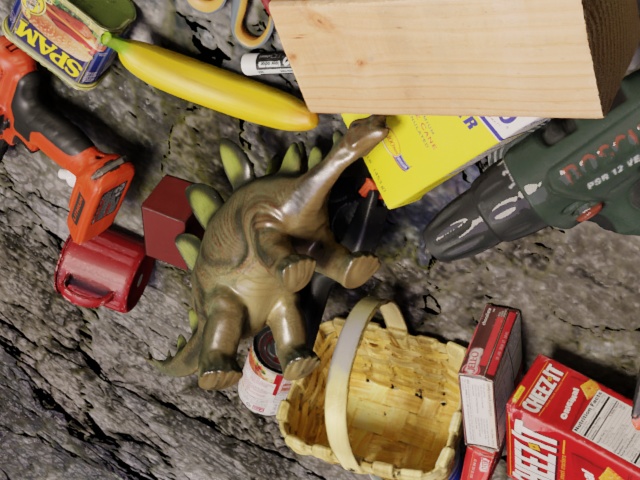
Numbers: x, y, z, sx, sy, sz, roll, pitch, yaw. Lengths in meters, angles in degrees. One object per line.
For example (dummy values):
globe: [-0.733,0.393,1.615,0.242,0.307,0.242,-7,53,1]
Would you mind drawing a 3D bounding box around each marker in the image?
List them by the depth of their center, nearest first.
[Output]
marker: [-0.011,-0.148,0.886,0.121,0.020,0.020,4,134,31]

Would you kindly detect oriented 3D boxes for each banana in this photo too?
banana: [-0.093,-0.132,0.926,0.198,0.069,0.037,20,101,2]

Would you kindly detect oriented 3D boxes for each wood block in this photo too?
wood block: [0.085,-0.139,0.679,0.206,0.090,0.090,5,135,32]

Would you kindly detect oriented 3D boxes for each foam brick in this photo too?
foam brick: [-0.147,-0.017,1.089,0.051,0.053,0.078,21,140,14]

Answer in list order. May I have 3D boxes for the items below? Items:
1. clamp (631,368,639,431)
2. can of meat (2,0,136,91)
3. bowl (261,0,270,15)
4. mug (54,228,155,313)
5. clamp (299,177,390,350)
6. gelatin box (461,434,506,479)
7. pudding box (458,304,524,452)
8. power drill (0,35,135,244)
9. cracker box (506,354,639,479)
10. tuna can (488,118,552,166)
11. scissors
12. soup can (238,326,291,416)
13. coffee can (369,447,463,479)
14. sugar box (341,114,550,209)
clamp: [0.314,0.090,0.862,0.172,0.039,0.120,-36,87,25]
can of meat: [-0.221,-0.196,0.946,0.102,0.057,0.084,37,139,-7]
bowl: [0.033,-0.198,0.774,0.162,0.055,0.162,19,140,16]
mug: [-0.236,0.035,1.160,0.081,0.117,0.093,21,121,6]
clamp: [-0.007,0.001,0.995,0.210,0.036,0.165,-53,52,36]
gelatin box: [0.172,0.201,1.079,0.030,0.089,0.073,19,140,16]
pudding box: [0.163,0.131,1.010,0.039,0.090,0.113,10,137,24]
power drill: [-0.280,-0.086,1.068,0.188,0.057,0.185,44,138,8]
cracker box: [0.278,0.217,0.987,0.214,0.072,0.164,27,152,27]
tuna can: [0.177,-0.067,0.834,0.086,0.033,0.086,19,140,16]
scissors: [-0.068,-0.238,0.831,0.096,0.016,0.202,20,140,15]
soup can: [-0.051,0.145,1.186,0.068,0.068,0.102,28,142,5]
coffee can: [0.116,0.281,1.192,0.103,0.102,0.140,7,136,28]
sugar box: [0.098,-0.100,0.818,0.177,0.048,0.093,-34,81,51]
